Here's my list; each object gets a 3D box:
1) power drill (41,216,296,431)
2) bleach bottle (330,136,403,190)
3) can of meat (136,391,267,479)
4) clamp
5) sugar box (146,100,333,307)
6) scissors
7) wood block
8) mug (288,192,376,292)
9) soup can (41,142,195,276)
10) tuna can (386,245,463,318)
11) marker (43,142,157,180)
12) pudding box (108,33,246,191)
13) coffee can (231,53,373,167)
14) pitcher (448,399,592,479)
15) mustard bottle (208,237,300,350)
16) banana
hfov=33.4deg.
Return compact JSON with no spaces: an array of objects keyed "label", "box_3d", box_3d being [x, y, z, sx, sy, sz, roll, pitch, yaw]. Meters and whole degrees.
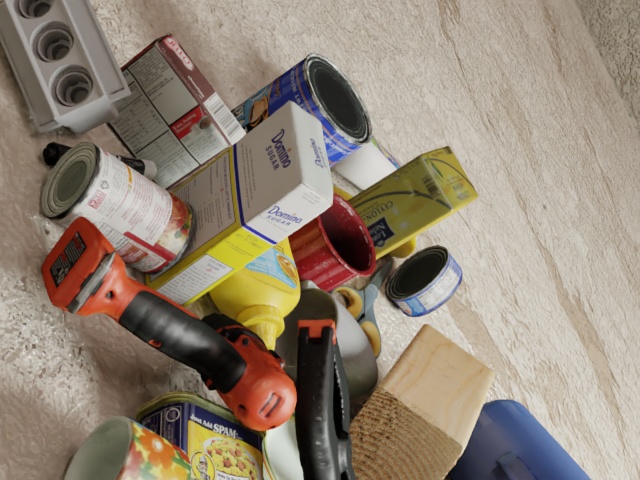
[{"label":"power drill","box_3d":[-0.112,0.057,0.789,0.187,0.057,0.185,35,-2,-22]},{"label":"bleach bottle","box_3d":[0.054,-0.095,1.273,0.250,0.068,0.103,35,16,-47]},{"label":"can of meat","box_3d":[-0.085,0.169,0.772,0.102,0.058,0.084,34,38,-39]},{"label":"clamp","box_3d":[0.007,0.163,0.809,0.164,0.036,0.210,-10,97,-78]},{"label":"sugar box","box_3d":[-0.069,-0.026,0.865,0.048,0.176,0.093,34,36,-40]},{"label":"scissors","box_3d":[0.059,0.076,1.159,0.201,0.016,0.096,-14,76,-62]},{"label":"wood block","box_3d":[0.089,0.161,0.978,0.090,0.091,0.205,35,18,8]},{"label":"mug","box_3d":[-0.007,0.001,1.049,0.093,0.082,0.117,28,41,-46]},{"label":"soup can","box_3d":[-0.157,-0.024,0.835,0.102,0.069,0.068,34,36,-39]},{"label":"tuna can","box_3d":[0.119,0.047,1.214,0.033,0.086,0.086,50,28,-22]},{"label":"marker","box_3d":[-0.183,-0.065,0.887,0.120,0.020,0.020,7,57,-57]},{"label":"pudding box","box_3d":[-0.135,-0.110,0.938,0.113,0.090,0.039,54,29,-11]},{"label":"coffee can","box_3d":[-0.034,-0.102,1.044,0.102,0.140,0.103,41,32,-32]},{"label":"pitcher","box_3d":[0.215,0.265,1.036,0.144,0.149,0.243,1,34,-30]},{"label":"mustard bottle","box_3d":[-0.063,0.020,0.947,0.096,0.058,0.191,27,36,-38]},{"label":"banana","box_3d":[0.062,-0.016,1.242,0.070,0.037,0.197,41,9,37]}]
